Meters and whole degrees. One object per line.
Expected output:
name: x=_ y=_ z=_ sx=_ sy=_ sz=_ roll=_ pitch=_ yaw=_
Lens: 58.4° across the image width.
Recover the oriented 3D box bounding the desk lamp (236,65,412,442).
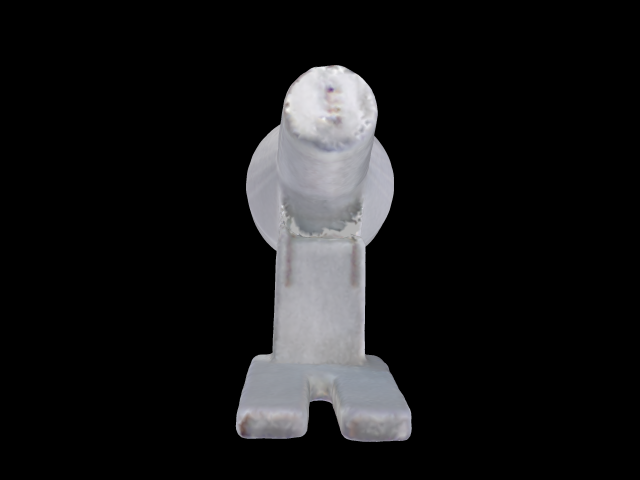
desk lamp: x=0.004 y=0.001 z=0.400 sx=0.118 sy=0.213 sz=0.203 roll=0 pitch=2 yaw=-3
